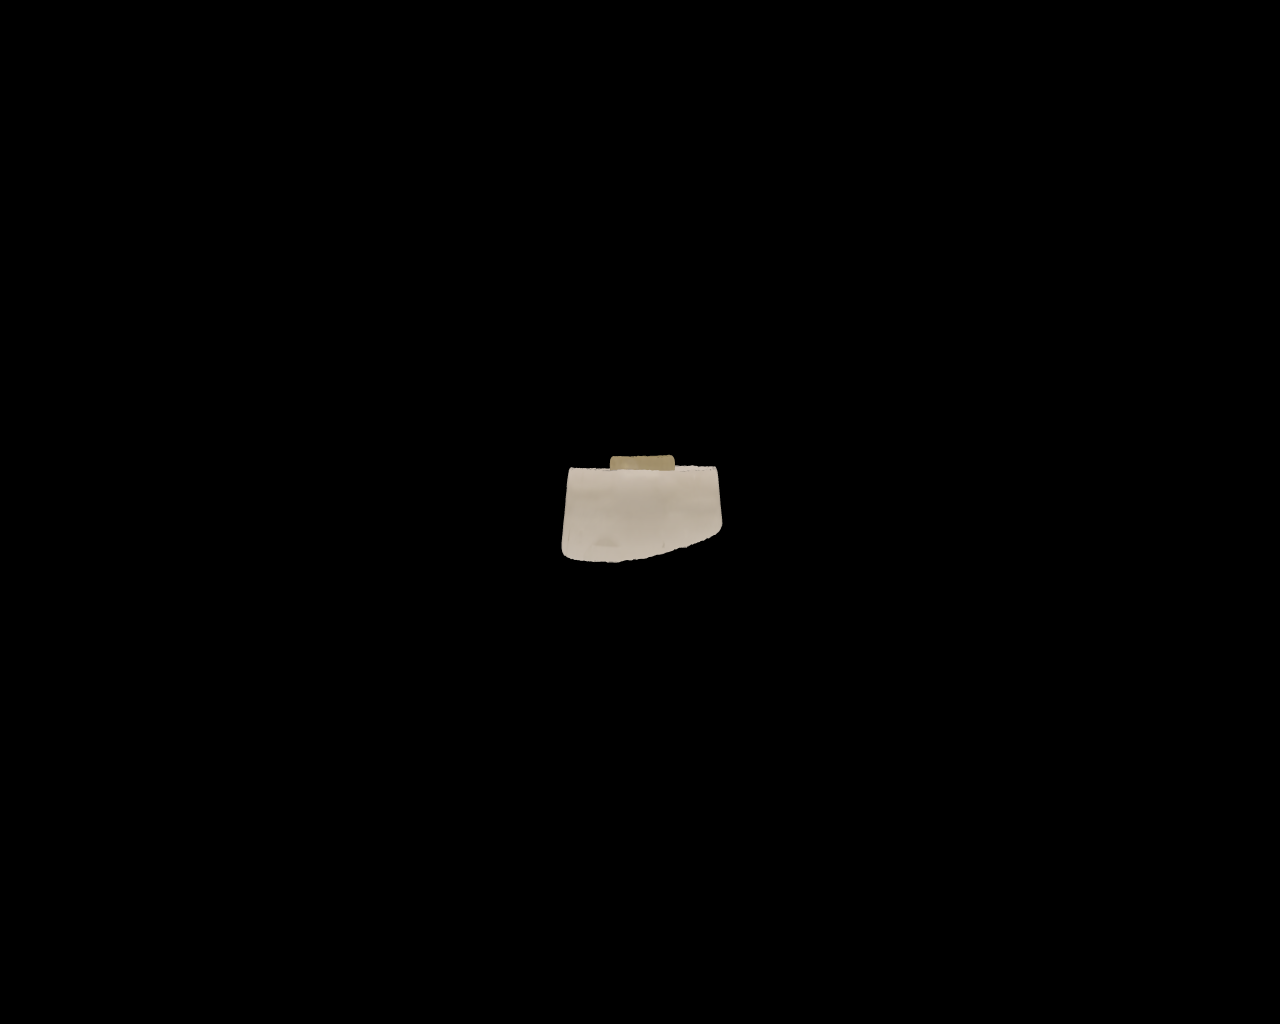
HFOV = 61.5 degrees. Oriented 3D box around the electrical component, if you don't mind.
[{"bbox_3d":[0.001,-0.003,0.650,0.099,0.064,0.099,0,4,0],"label":"electrical component"}]
